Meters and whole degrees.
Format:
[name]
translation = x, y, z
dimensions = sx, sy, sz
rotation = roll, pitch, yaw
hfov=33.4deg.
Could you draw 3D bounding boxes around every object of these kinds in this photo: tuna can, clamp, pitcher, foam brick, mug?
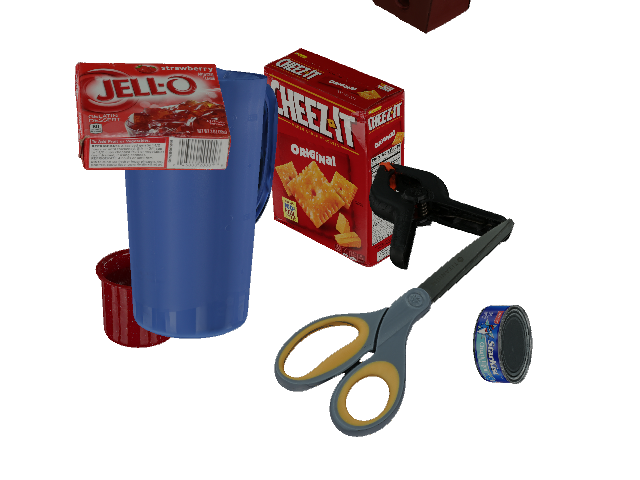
[tuna can]
translation = 0.199, 0.113, 1.164
dimensions = 0.034, 0.086, 0.086
rotation = -2, -1, 34
[clamp]
translation = 0.107, -0.032, 1.043
dimensions = 0.120, 0.039, 0.171
rotation = -5, 34, -11
[pitcher]
translation = -0.111, -0.041, 0.991
dimensions = 0.149, 0.243, 0.145
rotation = 1, 14, -7
[foam brick]
translation = 0.075, -0.194, 0.738
dimensions = 0.053, 0.078, 0.051
rotation = 36, 54, 25
[mug]
translation = -0.208, 0.060, 1.185
dimensions = 0.093, 0.081, 0.117
rotation = -22, 36, -40

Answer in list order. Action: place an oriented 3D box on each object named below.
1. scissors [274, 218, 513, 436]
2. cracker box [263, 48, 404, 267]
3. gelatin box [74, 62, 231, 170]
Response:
[scissors]
translation = 0.067, 0.061, 0.718
dimensions = 0.201, 0.096, 0.016
rotation = -24, -29, -11
[cracker box]
translation = 0.015, -0.094, 1.239
dimensions = 0.164, 0.214, 0.072
rotation = 28, 46, 36
[gelatin box]
translation = -0.104, -0.077, 0.653
dimensions = 0.089, 0.073, 0.030
rotation = -1, -45, -15
